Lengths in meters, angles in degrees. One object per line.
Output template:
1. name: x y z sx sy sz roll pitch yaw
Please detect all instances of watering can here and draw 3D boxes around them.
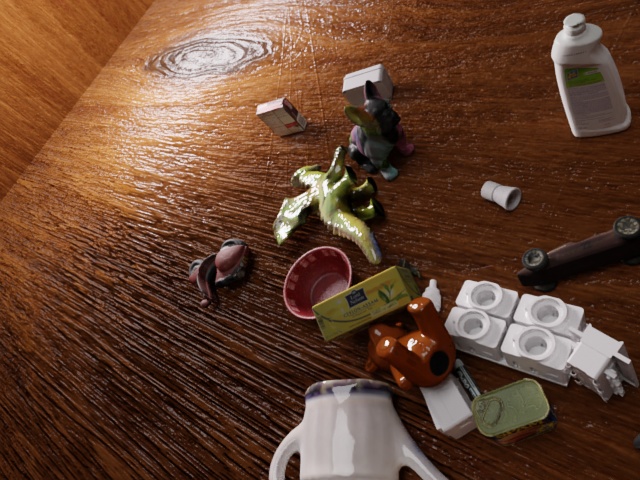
1. watering can: 0.087 0.328 0.807 0.347 0.230 0.102 -8 -35 15

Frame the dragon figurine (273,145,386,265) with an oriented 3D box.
1. dragon figurine: 0.003 -0.056 1.122 0.240 0.420 0.120 -30 -53 22
